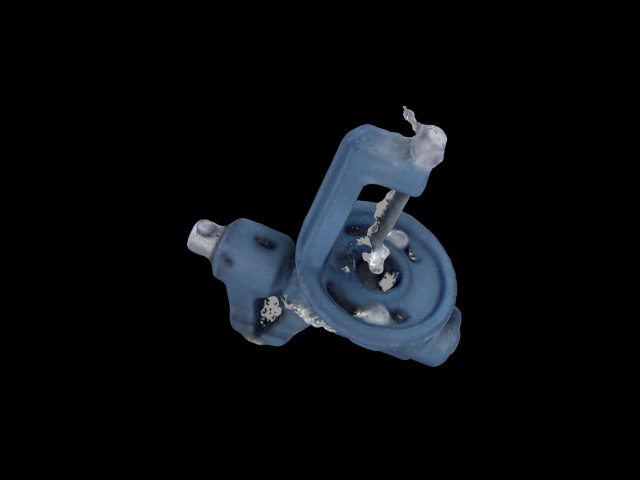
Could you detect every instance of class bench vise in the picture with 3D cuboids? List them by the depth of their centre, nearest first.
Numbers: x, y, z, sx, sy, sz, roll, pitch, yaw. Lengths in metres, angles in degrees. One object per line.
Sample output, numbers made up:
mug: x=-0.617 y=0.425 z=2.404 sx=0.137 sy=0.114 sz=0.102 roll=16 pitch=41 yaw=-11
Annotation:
bench vise: x=0.004 y=0.011 z=0.392 sx=0.207 sy=0.220 sz=0.121 roll=-2 pitch=49 yaw=-2
